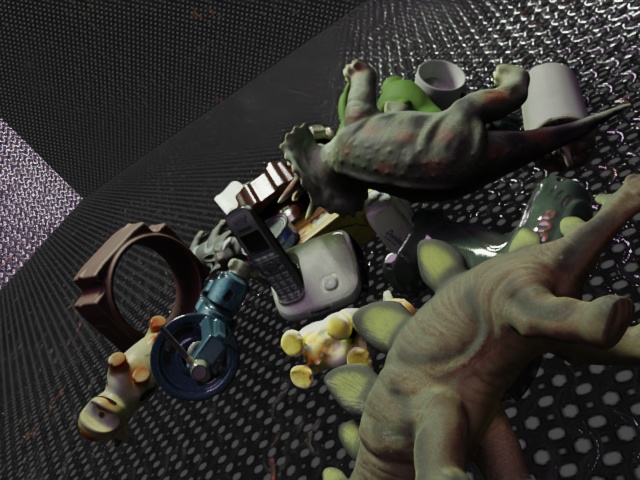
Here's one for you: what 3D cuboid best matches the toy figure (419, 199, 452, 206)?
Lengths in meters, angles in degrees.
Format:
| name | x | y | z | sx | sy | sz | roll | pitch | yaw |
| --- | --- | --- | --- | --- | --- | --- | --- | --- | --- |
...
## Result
| name | x | y | z | sx | sy | sz | roll | pitch | yaw |
| --- | --- | --- | --- | --- | --- | --- | --- | --- | --- |
| toy figure | 0.174 | -0.121 | 0.787 | 0.089 | 0.082 | 0.180 | 0 | 44 | 25 |

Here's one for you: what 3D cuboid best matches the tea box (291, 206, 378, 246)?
| name | x | y | z | sx | sy | sz | roll | pitch | yaw |
| --- | --- | --- | --- | --- | --- | --- | --- | --- | --- |
| tea box | -0.002 | -0.003 | 0.843 | 0.169 | 0.068 | 0.098 | -37 | 25 | 5 |

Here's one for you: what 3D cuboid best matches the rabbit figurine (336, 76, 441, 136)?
| name | x | y | z | sx | sy | sz | roll | pitch | yaw |
| --- | --- | --- | --- | --- | --- | --- | --- | --- | --- |
| rabbit figurine | 0.093 | -0.194 | 0.886 | 0.170 | 0.159 | 0.121 | -33 | -1 | -12 |

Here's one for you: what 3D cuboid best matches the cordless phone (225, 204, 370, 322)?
| name | x | y | z | sx | sy | sz | roll | pitch | yaw |
| --- | --- | --- | --- | --- | --- | --- | --- | --- | --- |
| cordless phone | -0.029 | 0.013 | 0.719 | 0.147 | 0.184 | 0.089 | -22 | 25 | 32 |

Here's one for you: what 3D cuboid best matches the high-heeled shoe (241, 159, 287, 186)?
| name | x | y | z | sx | sy | sz | roll | pitch | yaw |
| --- | --- | --- | --- | --- | --- | --- | --- | --- | --- |
| high-heeled shoe | -0.092 | -0.117 | 1.194 | 0.249 | 0.086 | 0.145 | -14 | -3 | 9 |

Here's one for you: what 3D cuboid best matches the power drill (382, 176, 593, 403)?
| name | x | y | z | sx | sy | sz | roll | pitch | yaw |
| --- | --- | --- | --- | --- | --- | --- | --- | --- | --- |
| power drill | 0.159 | 0.035 | 0.550 | 0.232 | 0.086 | 0.207 | -57 | 25 | -16 |

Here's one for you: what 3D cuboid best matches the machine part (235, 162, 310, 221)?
| name | x | y | z | sx | sy | sz | roll | pitch | yaw |
| --- | --- | --- | --- | --- | --- | --- | --- | --- | --- |
| machine part | -0.060 | -0.052 | 0.890 | 0.179 | 0.179 | 0.056 | -36 | 56 | 4 |

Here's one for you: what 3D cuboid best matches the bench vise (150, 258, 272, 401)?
| name | x | y | z | sx | sy | sz | roll | pitch | yaw |
| --- | --- | --- | --- | --- | --- | --- | --- | --- | --- |
| bench vise | -0.148 | 0.130 | 0.733 | 0.223 | 0.129 | 0.241 | -50 | 9 | -6 |

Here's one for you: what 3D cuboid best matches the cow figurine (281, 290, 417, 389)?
| name | x | y | z | sx | sy | sz | roll | pitch | yaw |
| --- | --- | --- | --- | --- | --- | --- | --- | --- | --- |
| cow figurine | 0.045 | 0.104 | 0.596 | 0.167 | 0.068 | 0.098 | -24 | -5 | 31 |

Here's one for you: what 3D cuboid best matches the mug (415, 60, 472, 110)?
| name | x | y | z | sx | sy | sz | roll | pitch | yaw |
| --- | --- | --- | --- | --- | --- | --- | --- | --- | --- |
| mug | 0.211 | -0.243 | 0.938 | 0.107 | 0.110 | 0.081 | 100 | -165 | -57 |

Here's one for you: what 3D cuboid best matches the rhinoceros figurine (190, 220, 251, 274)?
| name | x | y | z | sx | sy | sz | roll | pitch | yaw |
| --- | --- | --- | --- | --- | --- | --- | --- | --- | --- |
| rhinoceros figurine | -0.198 | 0.021 | 1.059 | 0.190 | 0.073 | 0.112 | -15 | 34 | 43 |

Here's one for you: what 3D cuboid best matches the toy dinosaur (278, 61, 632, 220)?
| name | x | y | z | sx | sy | sz | roll | pitch | yaw |
| --- | --- | --- | --- | --- | --- | --- | --- | --- | --- |
| toy dinosaur | 0.114 | -0.101 | 0.617 | 0.405 | 0.131 | 0.192 | 7 | 66 | 33 |

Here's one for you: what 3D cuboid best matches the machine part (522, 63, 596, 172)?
| name | x | y | z | sx | sy | sz | roll | pitch | yaw |
| --- | --- | --- | --- | --- | --- | --- | --- | --- | --- |
| machine part | 0.304 | -0.163 | 0.696 | 0.079 | 0.079 | 0.243 | -23 | 28 | 30 |

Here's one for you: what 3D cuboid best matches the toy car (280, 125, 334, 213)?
| name | x | y | z | sx | sy | sz | roll | pitch | yaw |
| --- | --- | --- | --- | --- | --- | --- | --- | --- | --- |
| toy car | -0.025 | -0.113 | 0.946 | 0.073 | 0.201 | 0.056 | -12 | 47 | -28 |

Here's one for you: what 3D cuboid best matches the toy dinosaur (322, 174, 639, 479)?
| name | x | y | z | sx | sy | sz | roll | pitch | yaw |
| --- | --- | --- | --- | --- | --- | --- | --- | --- | --- |
| toy dinosaur | 0.093 | 0.125 | 0.422 | 0.471 | 0.105 | 0.199 | -51 | 30 | 6 |

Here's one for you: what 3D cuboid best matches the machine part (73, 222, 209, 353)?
| name | x | y | z | sx | sy | sz | roll | pitch | yaw |
| --- | --- | --- | --- | --- | --- | --- | --- | --- | --- |
| machine part | -0.304 | 0.085 | 0.943 | 0.087 | 0.200 | 0.201 | -12 | 35 | 40 |

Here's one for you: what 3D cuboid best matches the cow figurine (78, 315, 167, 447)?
| name | x | y | z | sx | sy | sz | roll | pitch | yaw |
| --- | --- | --- | --- | --- | --- | --- | --- | --- | --- |
| cow figurine | -0.286 | 0.221 | 0.812 | 0.195 | 0.086 | 0.127 | -52 | -14 | -53 |

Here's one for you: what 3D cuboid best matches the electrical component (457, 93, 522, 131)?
| name | x | y | z | sx | sy | sz | roll | pitch | yaw |
| --- | --- | --- | --- | --- | --- | --- | --- | --- | --- |
| electrical component | 0.228 | -0.154 | 0.724 | 0.119 | 0.075 | 0.047 | -101 | 25 | -56 |
